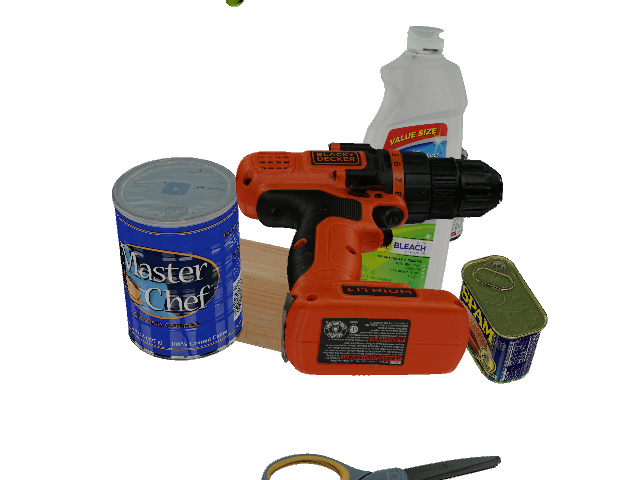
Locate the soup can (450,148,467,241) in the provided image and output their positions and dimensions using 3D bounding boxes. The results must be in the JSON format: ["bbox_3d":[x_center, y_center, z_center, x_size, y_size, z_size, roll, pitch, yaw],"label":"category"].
[{"bbox_3d":[0.137,-0.057,1.263,0.068,0.102,0.068,0,27,0],"label":"soup can"}]

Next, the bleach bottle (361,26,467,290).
[{"bbox_3d":[0.070,-0.060,0.933,0.102,0.251,0.068,7,18,4],"label":"bleach bottle"}]

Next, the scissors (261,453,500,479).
[{"bbox_3d":[0.053,0.208,0.850,0.201,0.096,0.016,4,-44,-7],"label":"scissors"}]

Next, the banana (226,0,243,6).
[{"bbox_3d":[-0.116,-0.200,0.683,0.198,0.069,0.037,19,-34,28],"label":"banana"}]

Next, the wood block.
[{"bbox_3d":[-0.024,0.069,1.182,0.206,0.091,0.090,12,22,17],"label":"wood block"}]

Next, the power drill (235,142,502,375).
[{"bbox_3d":[0.040,0.004,0.675,0.184,0.057,0.187,-1,35,-5],"label":"power drill"}]

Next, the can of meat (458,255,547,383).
[{"bbox_3d":[0.177,0.081,1.068,0.057,0.102,0.084,-14,-40,-15],"label":"can of meat"}]

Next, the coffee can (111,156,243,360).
[{"bbox_3d":[-0.118,0.015,0.901,0.103,0.140,0.103,0,33,0],"label":"coffee can"}]
